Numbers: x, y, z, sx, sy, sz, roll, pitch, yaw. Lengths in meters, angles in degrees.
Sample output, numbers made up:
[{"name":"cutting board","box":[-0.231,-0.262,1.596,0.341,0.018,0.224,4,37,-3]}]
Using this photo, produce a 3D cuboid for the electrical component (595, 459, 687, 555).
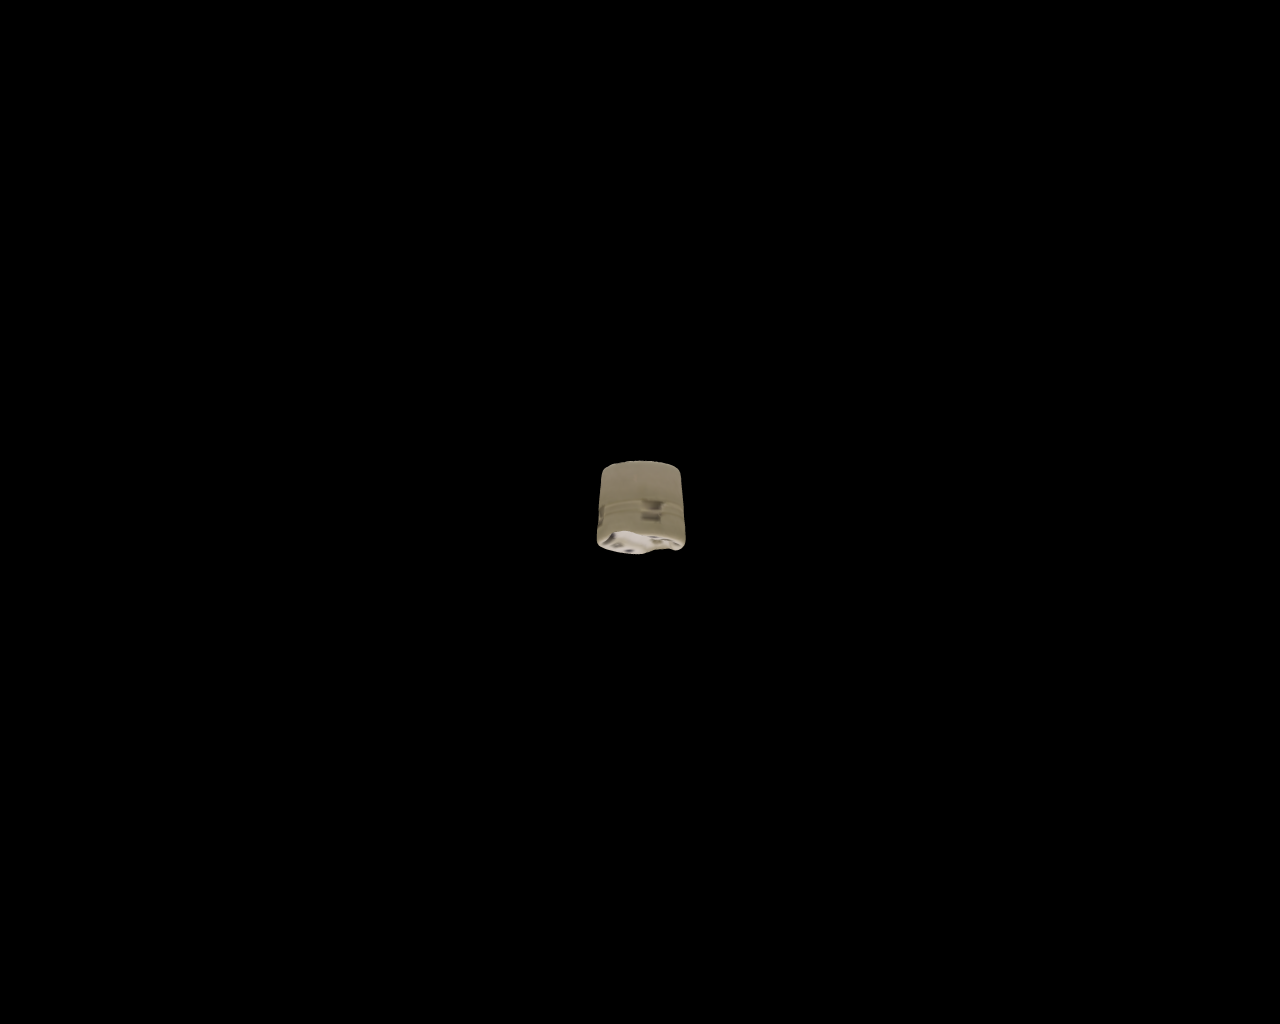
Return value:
[{"name":"electrical component","box":[0.001,-0.003,0.650,0.055,0.047,0.055,0,-15,0]}]
